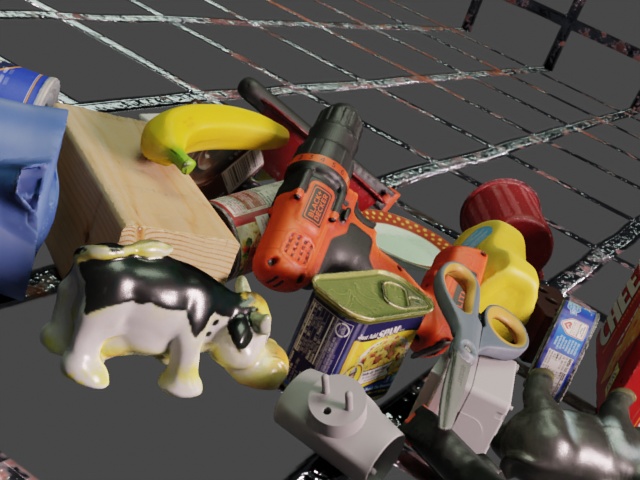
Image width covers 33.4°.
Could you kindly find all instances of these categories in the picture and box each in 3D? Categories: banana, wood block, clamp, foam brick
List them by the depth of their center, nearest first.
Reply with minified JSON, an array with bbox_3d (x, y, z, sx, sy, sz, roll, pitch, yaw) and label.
[{"bbox_3d":[0.097,0.152,0.663,0.172,0.039,0.120,39,-17,45],"label":"clamp"},{"bbox_3d":[-0.149,-0.016,0.805,0.090,0.091,0.206,10,25,-32],"label":"wood block"},{"bbox_3d":[-0.090,-0.081,0.847,0.070,0.037,0.197,37,23,10],"label":"banana"},{"bbox_3d":[0.206,0.078,0.998,0.053,0.051,0.078,15,22,-22],"label":"foam brick"},{"bbox_3d":[0.000,-0.103,1.201,0.210,0.036,0.164,39,1,28],"label":"clamp"}]

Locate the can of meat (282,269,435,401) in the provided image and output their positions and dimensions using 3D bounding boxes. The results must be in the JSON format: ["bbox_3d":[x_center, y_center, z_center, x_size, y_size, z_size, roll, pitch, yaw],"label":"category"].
[{"bbox_3d":[0.025,0.073,0.775,0.057,0.084,0.101,37,25,33],"label":"can of meat"}]

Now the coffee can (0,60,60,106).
[{"bbox_3d":[-0.293,-0.105,0.857,0.140,0.103,0.103,19,21,-8],"label":"coffee can"}]

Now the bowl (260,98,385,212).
[{"bbox_3d":[-0.013,-0.069,1.065,0.162,0.055,0.162,40,1,-1],"label":"bowl"}]

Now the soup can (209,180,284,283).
[{"bbox_3d":[-0.050,-0.010,0.892,0.102,0.068,0.069,-19,44,-40],"label":"soup can"}]

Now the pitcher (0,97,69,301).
[{"bbox_3d":[-0.296,-0.047,0.704,0.242,0.149,0.145,14,37,-15],"label":"pitcher"}]

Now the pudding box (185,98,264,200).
[{"bbox_3d":[-0.119,-0.064,0.944,0.113,0.039,0.090,-41,57,-20],"label":"pudding box"}]

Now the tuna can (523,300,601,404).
[{"bbox_3d":[0.205,0.095,0.907,0.034,0.086,0.086,25,21,12],"label":"tuna can"}]

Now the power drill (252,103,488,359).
[{"bbox_3d":[0.047,-0.003,0.877,0.187,0.057,0.184,33,58,-16],"label":"power drill"}]

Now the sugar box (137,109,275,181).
[{"bbox_3d":[-0.107,-0.096,1.115,0.093,0.048,0.175,35,26,24],"label":"sugar box"}]

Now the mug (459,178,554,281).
[{"bbox_3d":[0.211,0.000,1.166,0.117,0.093,0.081,54,13,-27],"label":"mug"}]

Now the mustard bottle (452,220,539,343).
[{"bbox_3d":[0.152,0.032,0.990,0.058,0.096,0.191,30,19,-7],"label":"mustard bottle"}]

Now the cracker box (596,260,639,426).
[{"bbox_3d":[0.311,0.076,0.952,0.072,0.164,0.213,27,21,5],"label":"cracker box"}]

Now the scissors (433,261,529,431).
[{"bbox_3d":[0.115,0.085,0.750,0.096,0.016,0.201,33,29,-17],"label":"scissors"}]
